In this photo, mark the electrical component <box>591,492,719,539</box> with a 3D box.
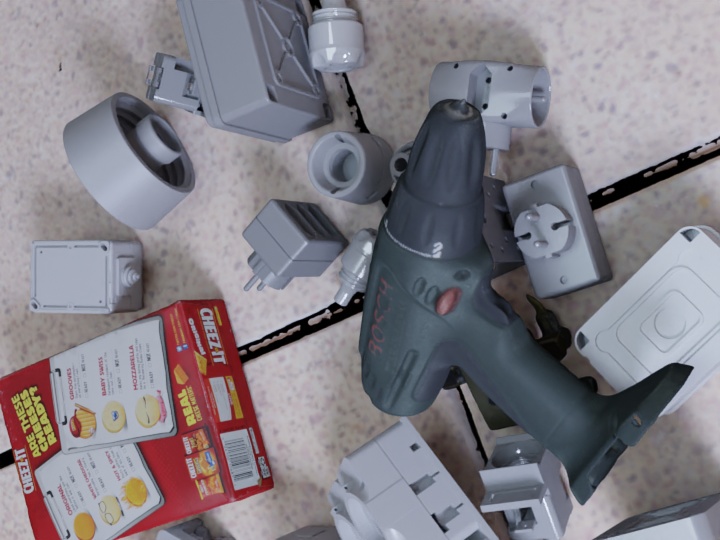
[{"bbox_3d":[0.198,0.181,0.671,0.078,0.113,0.057,-23,77,26],"label":"electrical component"}]

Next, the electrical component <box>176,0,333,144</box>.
[{"bbox_3d":[-0.078,-0.159,0.816,0.056,0.109,0.108,-18,82,24],"label":"electrical component"}]

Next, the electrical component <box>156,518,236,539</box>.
[{"bbox_3d":[-0.146,0.258,0.881,0.050,0.056,0.089,22,100,26],"label":"electrical component"}]

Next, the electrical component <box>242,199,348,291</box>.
[{"bbox_3d":[-0.061,-0.011,0.831,0.076,0.066,0.047,-48,70,19],"label":"electrical component"}]

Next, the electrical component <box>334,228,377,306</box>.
[{"bbox_3d":[0.000,0.000,0.817,0.035,0.035,0.061,40,109,22],"label":"electrical component"}]

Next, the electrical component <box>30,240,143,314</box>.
[{"bbox_3d":[-0.227,0.005,0.923,0.096,0.061,0.061,0,90,20],"label":"electrical component"}]

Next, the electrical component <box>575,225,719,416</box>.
[{"bbox_3d":[0.207,0.033,0.698,0.078,0.057,0.113,48,110,19],"label":"electrical component"}]

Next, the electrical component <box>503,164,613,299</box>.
[{"bbox_3d":[0.128,-0.026,0.728,0.047,0.076,0.083,-20,81,26],"label":"electrical component"}]

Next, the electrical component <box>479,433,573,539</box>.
[{"bbox_3d":[0.117,0.150,0.739,0.042,0.081,0.063,-13,107,27],"label":"electrical component"}]

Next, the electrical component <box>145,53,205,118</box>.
[{"bbox_3d":[-0.137,-0.148,0.864,0.081,0.064,0.042,-148,71,-66],"label":"electrical component"}]

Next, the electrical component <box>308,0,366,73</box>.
[{"bbox_3d":[-0.019,-0.184,0.822,0.043,0.043,0.062,-5,87,27],"label":"electrical component"}]

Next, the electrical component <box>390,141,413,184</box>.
[{"bbox_3d":[0.043,-0.073,0.779,0.043,0.062,0.043,0,89,27],"label":"electrical component"}]

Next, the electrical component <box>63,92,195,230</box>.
[{"bbox_3d":[-0.180,-0.093,0.872,0.060,0.108,0.108,-34,75,17],"label":"electrical component"}]

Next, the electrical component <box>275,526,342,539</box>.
[{"bbox_3d":[-0.027,0.247,0.816,0.061,0.062,0.096,-7,87,27],"label":"electrical component"}]

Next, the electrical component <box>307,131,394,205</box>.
[{"bbox_3d":[-0.007,-0.078,0.814,0.055,0.047,0.055,0,90,27],"label":"electrical component"}]

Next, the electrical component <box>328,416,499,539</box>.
[{"bbox_3d":[0.054,0.207,0.743,0.060,0.105,0.186,-31,71,-23],"label":"electrical component"}]

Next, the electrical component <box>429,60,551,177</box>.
[{"bbox_3d":[0.090,-0.107,0.765,0.077,0.043,0.079,8,94,27],"label":"electrical component"}]
